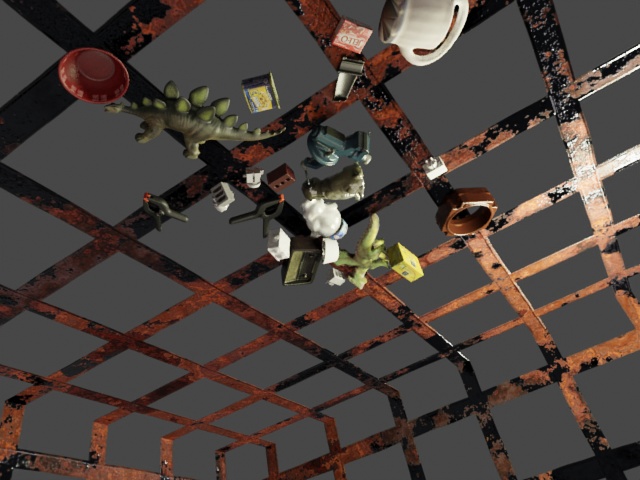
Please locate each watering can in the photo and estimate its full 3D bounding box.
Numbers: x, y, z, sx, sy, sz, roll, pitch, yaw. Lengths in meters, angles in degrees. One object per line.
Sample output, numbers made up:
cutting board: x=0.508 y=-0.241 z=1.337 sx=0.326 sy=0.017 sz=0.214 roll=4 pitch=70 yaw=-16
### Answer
watering can: x=0.275 y=-0.594 z=1.285 sx=0.224 sy=0.106 sz=0.339 roll=1 pitch=140 yaw=-16

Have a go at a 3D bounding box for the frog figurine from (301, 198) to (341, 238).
frog figurine: x=0.005 y=-0.091 z=1.808 sx=0.139 sy=0.124 sz=0.156 roll=-38 pitch=137 yaw=-23

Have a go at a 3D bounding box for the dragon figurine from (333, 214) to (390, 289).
dragon figurine: x=0.147 y=0.052 z=2.044 sx=0.242 sy=0.125 sz=0.401 roll=-11 pitch=133 yaw=9
